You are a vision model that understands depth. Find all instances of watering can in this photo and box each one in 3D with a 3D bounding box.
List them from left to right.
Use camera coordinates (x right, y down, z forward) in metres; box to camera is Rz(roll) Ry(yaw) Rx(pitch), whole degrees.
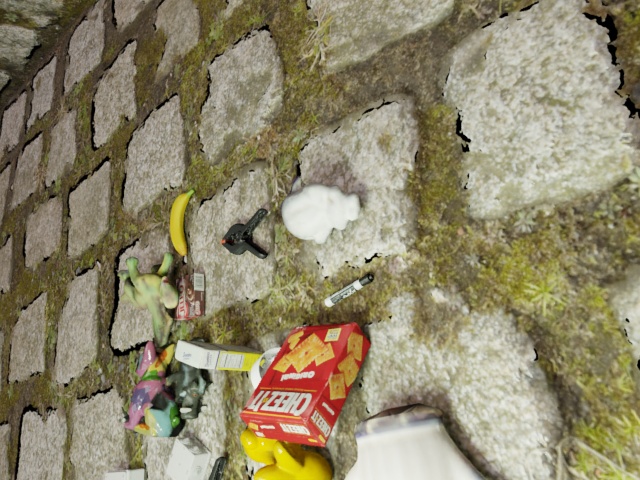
[{"bbox_3d":[0.175,0.363,0.780,0.345,0.103,0.229,-20,62,23],"label":"watering can"}]

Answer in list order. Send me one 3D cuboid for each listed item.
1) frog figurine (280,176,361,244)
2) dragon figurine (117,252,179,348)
[{"bbox_3d":[0.003,-0.053,1.053,0.160,0.124,0.134,20,125,35],"label":"frog figurine"},{"bbox_3d":[-0.476,0.183,1.427,0.402,0.122,0.247,-45,54,46],"label":"dragon figurine"}]
